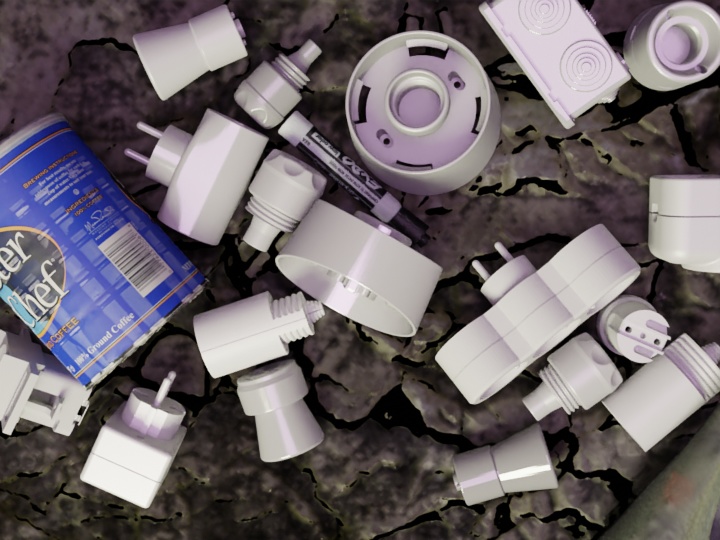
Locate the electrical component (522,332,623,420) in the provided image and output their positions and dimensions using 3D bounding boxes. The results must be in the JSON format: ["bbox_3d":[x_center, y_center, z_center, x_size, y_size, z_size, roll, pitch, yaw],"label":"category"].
[{"bbox_3d":[0.136,0.074,0.705,0.062,0.043,0.043,-37,96,5],"label":"electrical component"}]

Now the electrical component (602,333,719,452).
[{"bbox_3d":[0.204,0.077,0.706,0.081,0.043,0.043,-41,96,4],"label":"electrical component"}]

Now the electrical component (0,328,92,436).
[{"bbox_3d":[-0.209,0.074,0.691,0.064,0.081,0.042,25,97,-26],"label":"electrical component"}]

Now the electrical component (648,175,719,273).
[{"bbox_3d":[0.236,-0.031,0.687,0.095,0.053,0.059,-1,97,0],"label":"electrical component"}]

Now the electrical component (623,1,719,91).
[{"bbox_3d":[0.199,-0.142,0.676,0.055,0.047,0.055,0,97,0],"label":"electrical component"}]

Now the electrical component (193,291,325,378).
[{"bbox_3d":[-0.063,0.037,0.700,0.081,0.043,0.043,-18,97,2],"label":"electrical component"}]

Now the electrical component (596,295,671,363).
[{"bbox_3d":[0.179,0.039,0.700,0.040,0.046,0.040,0,97,0],"label":"electrical component"}]

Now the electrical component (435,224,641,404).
[{"bbox_3d":[0.104,0.016,0.695,0.138,0.052,0.073,-39,73,4],"label":"electrical component"}]

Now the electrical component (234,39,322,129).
[{"bbox_3d":[-0.049,-0.121,0.684,0.035,0.035,0.061,44,93,-5],"label":"electrical component"}]

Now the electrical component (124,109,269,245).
[{"bbox_3d":[-0.110,-0.067,0.686,0.079,0.043,0.077,26,96,-4],"label":"electrical component"}]

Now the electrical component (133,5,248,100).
[{"bbox_3d":[-0.104,-0.140,0.679,0.065,0.044,0.044,-24,97,-2],"label":"electrical component"}]

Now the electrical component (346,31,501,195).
[{"bbox_3d":[0.040,-0.100,0.685,0.099,0.064,0.099,-1,86,8],"label":"electrical component"}]

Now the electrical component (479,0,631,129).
[{"bbox_3d":[0.120,-0.140,0.652,0.048,0.099,0.099,-36,96,17],"label":"electrical component"}]

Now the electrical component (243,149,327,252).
[{"bbox_3d":[-0.053,-0.042,0.690,0.043,0.043,0.062,30,97,-4],"label":"electrical component"}]

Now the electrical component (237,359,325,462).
[{"bbox_3d":[-0.053,0.092,0.706,0.045,0.045,0.055,-19,96,2],"label":"electrical component"}]

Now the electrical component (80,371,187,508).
[{"bbox_3d":[-0.138,0.101,0.696,0.047,0.065,0.076,25,96,-3],"label":"electrical component"}]

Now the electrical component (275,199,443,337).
[{"bbox_3d":[0.000,0.000,0.671,0.099,0.099,0.064,29,90,-4],"label":"electrical component"}]

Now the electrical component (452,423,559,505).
[{"bbox_3d":[0.094,0.132,0.714,0.065,0.044,0.044,-18,97,7],"label":"electrical component"}]
